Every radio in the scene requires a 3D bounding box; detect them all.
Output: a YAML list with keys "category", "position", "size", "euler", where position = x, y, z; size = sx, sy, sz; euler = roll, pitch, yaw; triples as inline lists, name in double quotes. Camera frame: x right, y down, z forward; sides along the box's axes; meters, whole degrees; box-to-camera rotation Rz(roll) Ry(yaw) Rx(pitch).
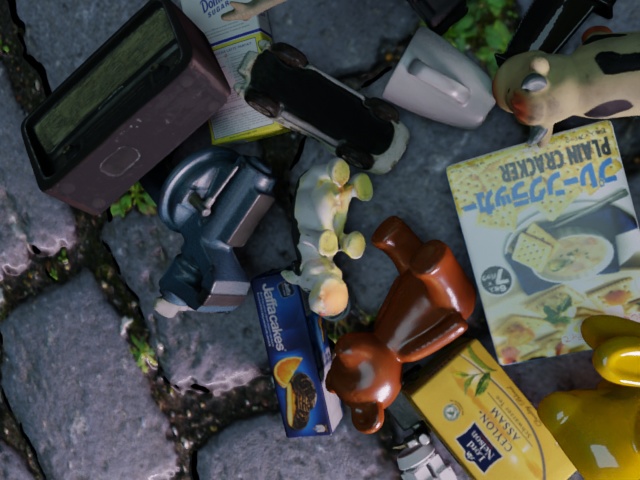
- category: "radio"
  position: [-0.213, -0.141, 0.586]
  size: [0.229, 0.073, 0.131]
  euler: [-38, 58, 12]

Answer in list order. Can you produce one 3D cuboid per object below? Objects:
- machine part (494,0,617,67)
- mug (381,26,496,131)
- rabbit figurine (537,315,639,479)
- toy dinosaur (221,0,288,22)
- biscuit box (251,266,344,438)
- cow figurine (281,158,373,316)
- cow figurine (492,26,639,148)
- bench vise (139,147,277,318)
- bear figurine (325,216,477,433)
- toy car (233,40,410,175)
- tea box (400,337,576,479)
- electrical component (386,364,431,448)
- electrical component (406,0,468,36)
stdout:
- category: "machine part"
  position: [0.237, -0.221, 0.537]
  size: [0.084, 0.039, 0.139]
  euler: [39, 105, 3]
- category: "mug"
  position: [0.129, -0.158, 0.547]
  size: [0.107, 0.109, 0.080]
  euler: [28, 102, -2]
- category: "rabbit figurine"
  position: [0.295, 0.141, 0.480]
  size: [0.173, 0.122, 0.162]
  euler: [-39, 88, 21]
- category: "toy dinosaur"
  position: [0.088, -0.364, 0.471]
  size: [0.199, 0.105, 0.471]
  euler: [27, 77, 33]
- category: "biscuit box"
  position: [-0.026, 0.132, 0.653]
  size: [0.063, 0.059, 0.202]
  euler: [-11, 94, 18]
- category: "cow figurine"
  position: [-0.003, -0.001, 0.600]
  size: [0.098, 0.068, 0.167]
  euler: [-1, 75, 48]
- category: "cow figurine"
  position: [0.253, -0.139, 0.475]
  size: [0.195, 0.127, 0.085]
  euler: [5, 127, 30]
- category: "bench vise"
  position: [-0.158, -0.031, 0.647]
  size: [0.241, 0.129, 0.223]
  euler: [44, 118, 28]
- category: "bear figurine"
  position: [0.067, 0.092, 0.573]
  size: [0.196, 0.120, 0.131]
  euler: [-43, 120, -1]
- category: "toy car"
  position: [0.003, -0.143, 0.586]
  size: [0.202, 0.056, 0.073]
  euler: [29, 90, -5]
- category: "tea box"
  position: [0.179, 0.199, 0.580]
  size: [0.098, 0.068, 0.169]
  euler: [-40, 87, -9]
- category: "electrical component"
  position: [0.103, 0.194, 0.630]
  size: [0.078, 0.045, 0.102]
  euler: [-34, 87, 20]
- category: "electrical component"
  position: [0.102, -0.273, 0.551]
  size: [0.048, 0.075, 0.119]
  euler: [-38, 90, 17]
